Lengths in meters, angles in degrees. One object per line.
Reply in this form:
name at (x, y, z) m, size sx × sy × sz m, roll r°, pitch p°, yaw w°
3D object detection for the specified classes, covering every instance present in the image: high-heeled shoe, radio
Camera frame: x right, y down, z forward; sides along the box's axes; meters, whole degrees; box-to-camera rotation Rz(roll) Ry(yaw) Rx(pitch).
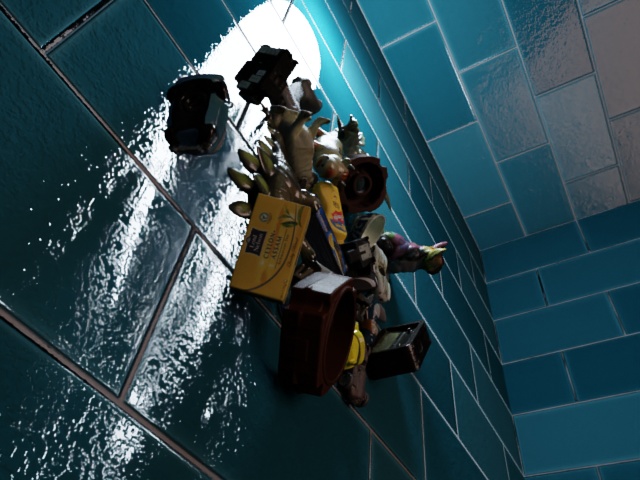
high-heeled shoe at (0.094, 0.071, 1.405) m, size 0.248 × 0.086 × 0.145 m, roll 10°, pitch 58°, yaw -69°
radio at (0.209, 0.283, 1.411) m, size 0.229 × 0.131 × 0.073 m, roll -27°, pitch 98°, yaw -67°

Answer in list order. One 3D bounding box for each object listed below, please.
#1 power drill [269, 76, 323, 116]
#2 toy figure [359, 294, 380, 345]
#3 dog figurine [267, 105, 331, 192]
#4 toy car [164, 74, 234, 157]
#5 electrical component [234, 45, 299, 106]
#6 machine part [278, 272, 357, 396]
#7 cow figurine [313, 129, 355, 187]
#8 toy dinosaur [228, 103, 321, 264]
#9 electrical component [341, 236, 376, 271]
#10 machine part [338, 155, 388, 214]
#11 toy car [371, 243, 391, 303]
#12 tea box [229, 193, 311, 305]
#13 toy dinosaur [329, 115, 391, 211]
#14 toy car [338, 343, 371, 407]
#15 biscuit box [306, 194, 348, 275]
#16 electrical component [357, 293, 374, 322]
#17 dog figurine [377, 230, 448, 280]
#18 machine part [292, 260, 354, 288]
power drill at (-0.066, -0.346, 1.407) m, size 0.231 × 0.086 × 0.207 m, roll 63°, pitch 31°, yaw -10°
toy figure at (0.124, 0.209, 1.384) m, size 0.064 × 0.058 × 0.154 m, roll 30°, pitch 41°, yaw -23°
dog figurine at (-0.075, -0.209, 1.263) m, size 0.121 × 0.173 × 0.190 m, roll 7°, pitch 102°, yaw -43°
toy car at (-0.204, -0.203, 0.937) m, size 0.102 × 0.109 × 0.161 m, roll 63°, pitch 25°, yaw -63°
electrical component at (-0.126, -0.366, 1.202) m, size 0.115 × 0.134 × 0.058 m, roll 31°, pitch -7°, yaw 44°
machine part at (0.002, 0.170, 0.998) m, size 0.201 × 0.087 × 0.200 m, roll -25°, pitch 121°, yaw -69°
cow figurine at (0.023, -0.210, 1.398) m, size 0.127 × 0.085 × 0.195 m, roll 23°, pitch 29°, yaw -9°
toy dinosaur at (-0.092, -0.102, 1.101) m, size 0.198 × 0.105 × 0.472 m, roll 45°, pitch 29°, yaw -39°
electrical component at (0.087, 0.038, 1.329) m, size 0.119 × 0.048 × 0.074 m, roll -24°, pitch 96°, yaw -54°
machine part at (0.112, -0.160, 1.532) m, size 0.056 × 0.179 × 0.179 m, roll 30°, pitch -19°, yaw 54°
toy car at (0.170, 0.091, 1.583) m, size 0.073 × 0.056 × 0.202 m, roll 47°, pitch 32°, yaw -42°
tea box at (-0.083, 0.017, 0.922) m, size 0.068 × 0.098 × 0.169 m, roll 99°, pitch 5°, yaw -78°
toy dinosaur at (0.124, -0.236, 1.692) m, size 0.404 × 0.131 × 0.192 m, roll 42°, pitch 35°, yaw -59°
toy car at (0.086, 0.287, 1.239) m, size 0.089 × 0.053 × 0.202 m, roll 53°, pitch 28°, yaw -28°
biscuit box at (-0.003, -0.004, 1.266) m, size 0.202 × 0.063 × 0.059 m, roll 66°, pitch 22°, yaw -8°
electrical component at (0.095, 0.169, 1.306) m, size 0.045 × 0.102 × 0.078 m, roll 23°, pitch 45°, yaw 3°
dog figurine at (0.288, 0.033, 1.691) m, size 0.191 × 0.219 × 0.108 m, roll 67°, pitch 19°, yaw -8°
machine part at (0.011, 0.106, 1.187) m, size 0.243 × 0.079 × 0.079 m, roll 35°, pitch 40°, yaw -53°
